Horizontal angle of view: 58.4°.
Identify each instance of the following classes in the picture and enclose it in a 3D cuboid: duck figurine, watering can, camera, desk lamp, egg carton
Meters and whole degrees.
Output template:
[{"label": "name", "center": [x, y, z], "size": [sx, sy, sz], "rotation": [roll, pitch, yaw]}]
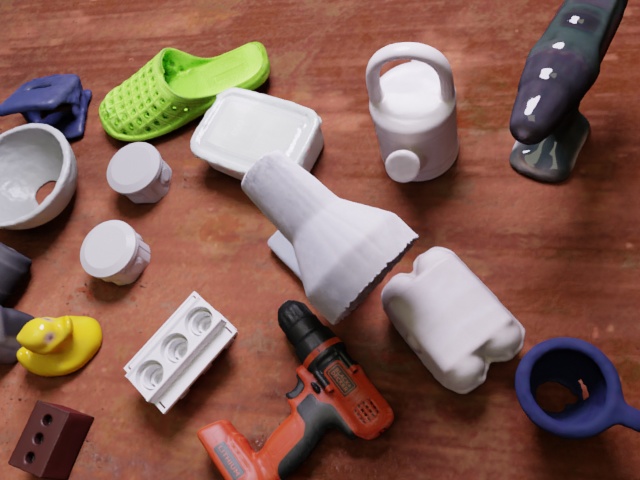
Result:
[{"label": "duck figurine", "center": [-0.342, 0.127, 0.720], "size": [0.104, 0.086, 0.077], "rotation": [-25, 64, 4]}, {"label": "watering can", "center": [0.109, -0.148, 0.658], "size": [0.101, 0.194, 0.172], "rotation": [-16, 65, 8]}, {"label": "camera", "center": [-0.447, 0.073, 0.761], "size": [0.142, 0.101, 0.137], "rotation": [26, 77, 23]}, {"label": "desk lamp", "center": [0.006, 0.002, 0.612], "size": [0.118, 0.214, 0.202], "rotation": [-45, 65, -6]}, {"label": "egg carton", "center": [0.140, 0.085, 0.623], "size": [0.107, 0.069, 0.150], "rotation": [-38, 64, -3]}]

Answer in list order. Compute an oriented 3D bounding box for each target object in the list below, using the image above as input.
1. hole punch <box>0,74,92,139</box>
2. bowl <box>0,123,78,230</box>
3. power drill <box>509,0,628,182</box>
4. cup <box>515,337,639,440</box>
[{"label": "hole punch", "center": [-0.423, -0.215, 0.880], "size": [0.108, 0.091, 0.101], "rotation": [-5, 67, 13]}, {"label": "bowl", "center": [-0.417, -0.081, 0.832], "size": [0.167, 0.075, 0.167], "rotation": [-5, 67, 12]}, {"label": "power drill", "center": [0.256, -0.153, 0.615], "size": [0.075, 0.209, 0.230], "rotation": [22, 75, 22]}, {"label": "cup", "center": [0.247, 0.153, 0.553], "size": [0.117, 0.095, 0.092], "rotation": [24, 76, 22]}]
